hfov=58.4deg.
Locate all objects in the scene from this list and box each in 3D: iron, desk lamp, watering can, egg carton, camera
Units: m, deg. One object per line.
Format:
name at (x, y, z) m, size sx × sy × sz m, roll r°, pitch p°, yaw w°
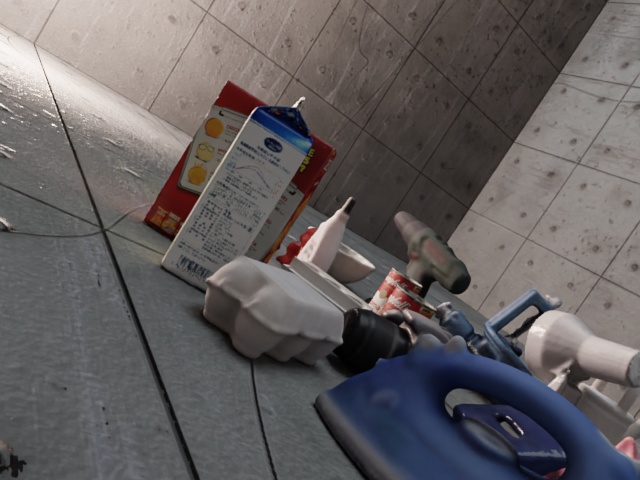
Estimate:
iron at (0.123, 0.154, 0.446) m, size 0.257 × 0.141 × 0.119 m, roll 36°, pitch 6°, yaw 27°
desk lamp at (0.404, 0.237, 0.915) m, size 0.118 × 0.213 × 0.202 m, roll 30°, pitch 6°, yaw -29°
watering can at (0.495, 0.298, 0.999) m, size 0.173 × 0.194 × 0.100 m, roll 30°, pitch 6°, yaw -27°
egg carton at (-0.044, 0.073, 0.579) m, size 0.107 × 0.069 × 0.151 m, roll 36°, pitch 7°, yaw 33°
camera at (0.085, 0.124, 0.697) m, size 0.137 × 0.101 × 0.143 m, roll 31°, pitch 6°, yaw -17°

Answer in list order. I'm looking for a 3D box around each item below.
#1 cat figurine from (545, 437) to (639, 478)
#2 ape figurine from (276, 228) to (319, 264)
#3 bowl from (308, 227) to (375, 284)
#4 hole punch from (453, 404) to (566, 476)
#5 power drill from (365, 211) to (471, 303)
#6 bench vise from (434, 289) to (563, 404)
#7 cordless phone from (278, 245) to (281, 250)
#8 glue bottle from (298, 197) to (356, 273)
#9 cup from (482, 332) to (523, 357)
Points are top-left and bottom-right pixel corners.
cat figurine at (0.317, 0.268, 0.655) m, size 0.067 × 0.117 × 0.127 m, roll 29°, pitch 7°, yaw -35°
ape figurine at (-0.026, 0.018, 1.047) m, size 0.076 × 0.092 × 0.078 m, roll 32°, pitch 5°, yaw -3°
bowl at (0.030, 0.045, 1.213) m, size 0.167 × 0.074 × 0.167 m, roll 32°, pitch 6°, yaw -3°
hole punch at (0.187, 0.209, 0.581) m, size 0.101 × 0.091 × 0.108 m, roll 31°, pitch 6°, yaw -15°
power drill at (0.191, 0.071, 1.194) m, size 0.228 × 0.208 × 0.076 m, roll 37°, pitch 7°, yaw 39°
bench vise at (0.313, 0.163, 1.019) m, size 0.207 × 0.219 × 0.121 m, roll 32°, pitch 5°, yaw -2°
cordless phone at (-0.084, -0.083, 1.108) m, size 0.094 × 0.185 × 0.147 m, roll 30°, pitch 6°, yaw -24°
glue bottle at (0.009, 0.003, 0.943) m, size 0.037 × 0.173 × 0.078 m, roll 30°, pitch 6°, yaw -25°
cup at (0.371, 0.251, 1.227) m, size 0.091 × 0.095 × 0.118 m, roll 34°, pitch 6°, yaw 15°
